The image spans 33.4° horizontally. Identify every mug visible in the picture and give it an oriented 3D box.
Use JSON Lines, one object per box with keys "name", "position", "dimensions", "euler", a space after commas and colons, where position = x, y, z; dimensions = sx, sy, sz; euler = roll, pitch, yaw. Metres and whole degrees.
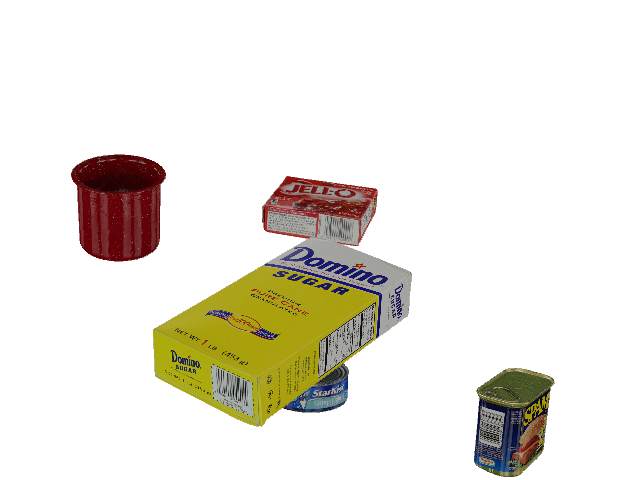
{"name": "mug", "position": [-0.204, -0.037, 1.090], "dimensions": [0.093, 0.081, 0.117], "euler": [2, 28, -5]}

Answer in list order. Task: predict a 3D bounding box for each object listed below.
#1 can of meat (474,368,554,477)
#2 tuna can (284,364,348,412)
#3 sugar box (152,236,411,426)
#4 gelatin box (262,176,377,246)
{"name": "can of meat", "position": [0.203, 0.191, 1.125], "dimensions": [0.058, 0.084, 0.101], "euler": [12, 16, 31]}
{"name": "tuna can", "position": [-0.012, 0.154, 1.148], "dimensions": [0.086, 0.034, 0.086], "euler": [1, 14, 0]}
{"name": "sugar box", "position": [-0.022, 0.056, 0.742], "dimensions": [0.093, 0.048, 0.175], "euler": [21, 36, 31]}
{"name": "gelatin box", "position": [0.000, -0.028, 0.954], "dimensions": [0.089, 0.030, 0.073], "euler": [9, 26, 12]}
